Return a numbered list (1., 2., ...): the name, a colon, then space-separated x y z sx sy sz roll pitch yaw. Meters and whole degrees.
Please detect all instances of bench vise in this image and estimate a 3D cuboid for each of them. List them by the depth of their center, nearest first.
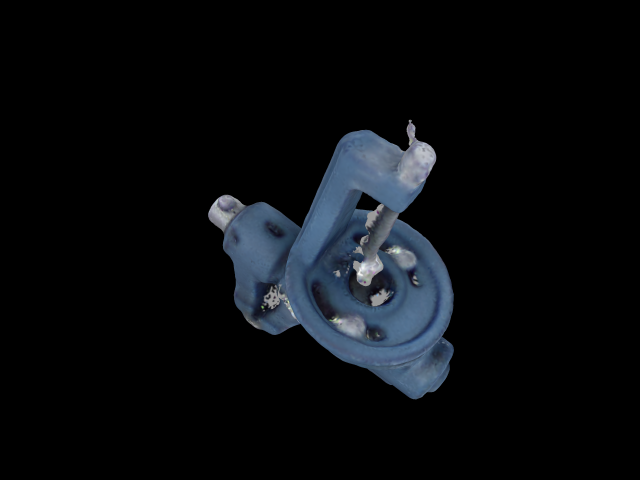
1. bench vise: 0.000 0.010 0.392 0.207 0.220 0.121 12 49 11
